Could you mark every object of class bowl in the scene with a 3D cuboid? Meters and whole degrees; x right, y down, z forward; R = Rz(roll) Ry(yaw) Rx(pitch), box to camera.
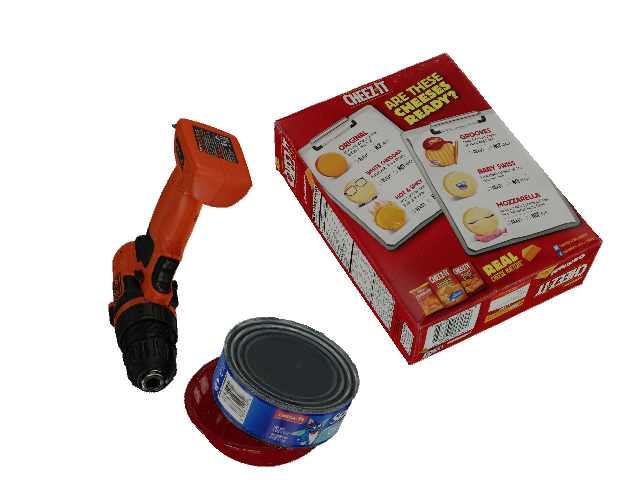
[{"bbox_3d":[-0.055,0.176,1.075,0.162,0.055,0.162,1,31,-1],"label":"bowl"}]

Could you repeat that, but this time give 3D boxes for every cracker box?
[{"bbox_3d":[0.084,-0.029,0.830,0.164,0.214,0.072,-24,-30,-18],"label":"cracker box"}]

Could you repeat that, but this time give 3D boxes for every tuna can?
[{"bbox_3d":[-0.022,0.086,0.649,0.086,0.034,0.086,16,29,-10],"label":"tuna can"}]

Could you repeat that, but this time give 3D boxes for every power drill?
[{"bbox_3d":[-0.121,0.008,0.877,0.057,0.188,0.184,18,26,-26],"label":"power drill"}]
